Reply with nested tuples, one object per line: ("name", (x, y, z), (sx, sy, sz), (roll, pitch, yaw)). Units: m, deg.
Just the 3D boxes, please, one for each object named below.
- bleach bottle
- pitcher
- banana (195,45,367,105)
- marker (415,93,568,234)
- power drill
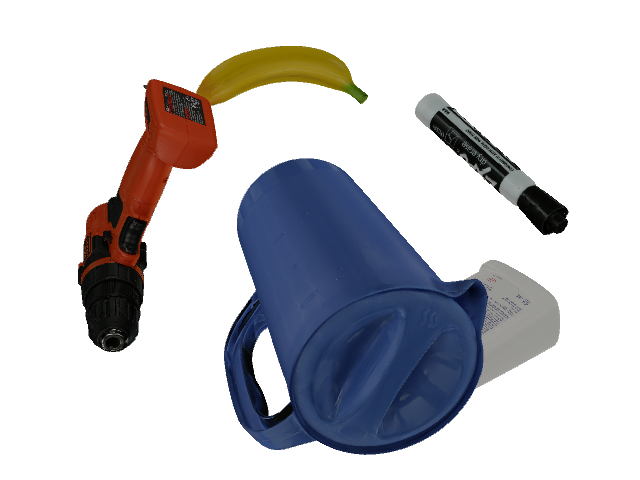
("bleach bottle", (0.088, 0.103, 0.938), (0.250, 0.068, 0.103), (-24, 35, -26))
("pitcher", (0.005, 0.040, 0.788), (0.149, 0.145, 0.243), (2, 27, -19))
("banana", (-0.044, -0.172, 1.105), (0.197, 0.070, 0.037), (-7, -41, -28))
("marker", (0.096, -0.044, 0.603), (0.020, 0.020, 0.121), (0, 38, -43))
("power drill", (-0.147, -0.024, 0.875), (0.057, 0.188, 0.184), (19, 28, -24))
